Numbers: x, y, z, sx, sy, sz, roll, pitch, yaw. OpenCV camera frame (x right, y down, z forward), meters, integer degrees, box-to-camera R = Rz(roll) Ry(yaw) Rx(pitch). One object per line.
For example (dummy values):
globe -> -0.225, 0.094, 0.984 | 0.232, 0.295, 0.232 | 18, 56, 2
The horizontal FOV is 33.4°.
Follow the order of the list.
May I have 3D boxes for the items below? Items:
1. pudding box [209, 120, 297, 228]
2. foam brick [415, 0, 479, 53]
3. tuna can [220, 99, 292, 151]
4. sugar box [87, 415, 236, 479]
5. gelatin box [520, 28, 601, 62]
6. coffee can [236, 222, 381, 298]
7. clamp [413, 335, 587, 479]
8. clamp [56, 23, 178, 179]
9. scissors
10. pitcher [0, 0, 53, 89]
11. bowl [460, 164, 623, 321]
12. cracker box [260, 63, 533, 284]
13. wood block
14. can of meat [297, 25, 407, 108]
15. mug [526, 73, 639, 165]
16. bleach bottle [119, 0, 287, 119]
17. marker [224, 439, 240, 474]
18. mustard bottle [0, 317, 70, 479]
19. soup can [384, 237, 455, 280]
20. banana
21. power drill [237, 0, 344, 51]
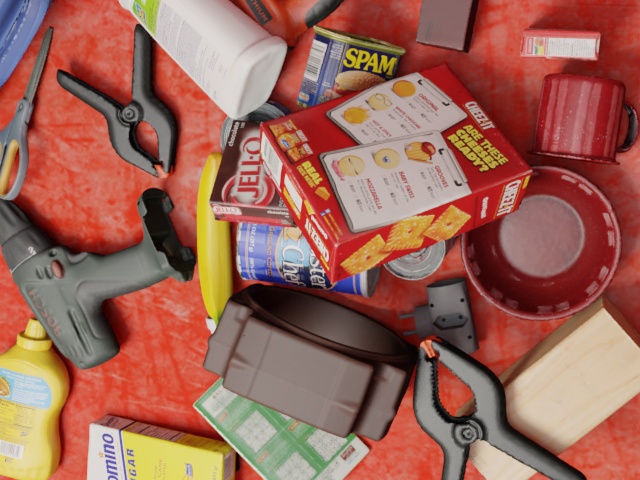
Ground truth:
pudding box -> -0.057, -0.069, 1.104 | 0.090, 0.039, 0.113 | 6, 55, 10
foam brick -> 0.132, -0.235, 1.094 | 0.053, 0.051, 0.078 | 13, 101, 12
tuna can -> -0.065, -0.111, 1.169 | 0.086, 0.033, 0.086 | 2, 100, 12
sugar box -> -0.185, 0.267, 1.239 | 0.176, 0.048, 0.093 | 7, 100, 18
gelatin box -> 0.238, -0.193, 1.055 | 0.073, 0.089, 0.030 | 5, 102, 13
coffee can -> -0.007, 0.001, 1.136 | 0.140, 0.102, 0.103 | 8, 100, 12
clamp -> 0.145, 0.198, 1.069 | 0.165, 0.036, 0.210 | -34, 86, 18
clamp -> -0.221, -0.144, 1.199 | 0.120, 0.039, 0.171 | -17, 94, 17
scissors -> -0.355, -0.145, 1.239 | 0.096, 0.016, 0.202 | 0, 79, 41
pitcher -> -0.383, -0.225, 1.177 | 0.145, 0.149, 0.243 | 31, 108, -6
bowl -> 0.228, 0.000, 1.104 | 0.162, 0.055, 0.162 | 2, 99, 13
cracker box -> 0.069, -0.069, 1.041 | 0.213, 0.072, 0.164 | -20, 58, -19
wood block -> 0.242, 0.160, 1.106 | 0.206, 0.090, 0.090 | -42, 86, 15
can of meat -> 0.031, -0.169, 1.104 | 0.058, 0.101, 0.084 | 32, 112, 46
mug -> 0.269, -0.119, 1.066 | 0.117, 0.093, 0.081 | 6, 95, -18
bleach bottle -> -0.147, -0.245, 1.130 | 0.251, 0.068, 0.103 | 45, 143, 15
marker -> -0.102, 0.214, 1.235 | 0.020, 0.020, 0.121 | 2, 99, 13
mustard bottle -> -0.348, 0.185, 1.269 | 0.096, 0.058, 0.192 | 13, 102, 12
soup can -> 0.103, -0.001, 1.109 | 0.068, 0.102, 0.068 | 2, 99, 13
banana -> -0.113, 0.003, 1.184 | 0.037, 0.070, 0.198 | -4, 89, -25
power drill -> -0.006, -0.300, 1.114 | 0.188, 0.057, 0.184 | -32, 90, 16
